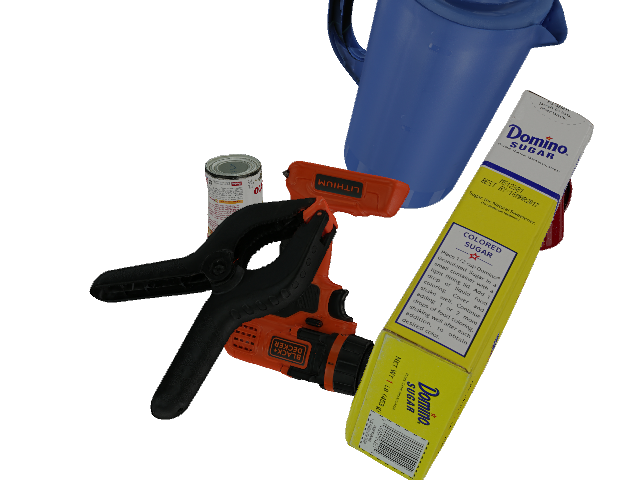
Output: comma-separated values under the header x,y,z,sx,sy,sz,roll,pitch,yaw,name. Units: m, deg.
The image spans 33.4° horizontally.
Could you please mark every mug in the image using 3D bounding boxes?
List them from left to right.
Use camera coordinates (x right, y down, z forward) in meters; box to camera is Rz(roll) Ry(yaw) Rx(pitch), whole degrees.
x,y,z,sx,sy,sz,roll,pitch,yaw,name
0.244,-0.042,1.217,0.117,0.081,0.093,-21,27,-34,mug

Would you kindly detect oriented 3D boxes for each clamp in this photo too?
x,y,z,sx,sy,sz,roll,pitch,yaw,name
-0.061,0.037,0.688,0.171,0.120,0.039,-28,-28,6,clamp

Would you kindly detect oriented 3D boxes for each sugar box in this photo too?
x,y,z,sx,sy,sz,roll,pitch,yaw,name
0.073,0.017,0.499,0.048,0.093,0.176,28,51,12,sugar box

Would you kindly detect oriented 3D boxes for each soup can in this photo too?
x,y,z,sx,sy,sz,roll,pitch,yaw,name
-0.101,-0.043,1.253,0.068,0.102,0.068,0,28,0,soup can

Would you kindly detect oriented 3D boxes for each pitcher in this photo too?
x,y,z,sx,sy,sz,roll,pitch,yaw,name
0.085,-0.143,0.884,0.144,0.149,0.243,-7,-33,-18,pitcher

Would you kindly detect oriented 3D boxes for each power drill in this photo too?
x,y,z,sx,sy,sz,roll,pitch,yaw,name
0.019,0.035,0.909,0.185,0.187,0.057,14,0,17,power drill
